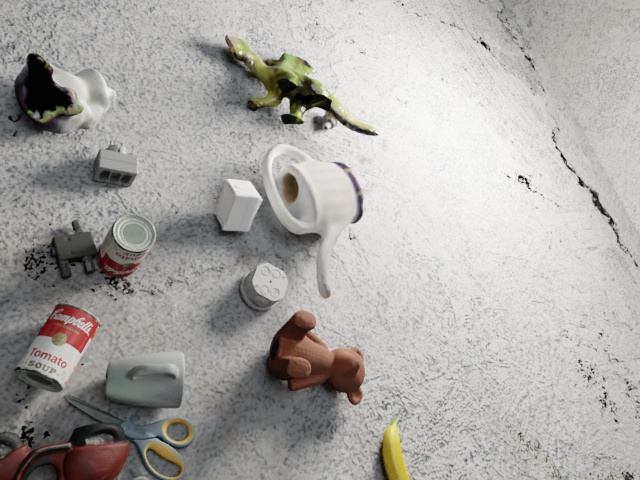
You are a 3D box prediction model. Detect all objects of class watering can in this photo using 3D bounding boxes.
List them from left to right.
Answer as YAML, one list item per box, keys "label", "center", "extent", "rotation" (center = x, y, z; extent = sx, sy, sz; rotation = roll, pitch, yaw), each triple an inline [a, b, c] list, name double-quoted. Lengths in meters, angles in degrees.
- label: "watering can"
  center: [0.003, -0.054, 1.081]
  extent: [0.226, 0.102, 0.352]
  rotation: [-10, 69, -41]

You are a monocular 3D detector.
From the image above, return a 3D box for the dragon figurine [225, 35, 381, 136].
- label: "dragon figurine"
  center: [-0.043, -0.386, 1.256]
  extent: [0.408, 0.120, 0.249]
  rotation: [18, 45, -21]

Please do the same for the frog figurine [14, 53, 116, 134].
- label: "frog figurine"
  center: [-0.444, -0.253, 0.907]
  extent: [0.137, 0.121, 0.161]
  rotation: [32, 13, -6]
